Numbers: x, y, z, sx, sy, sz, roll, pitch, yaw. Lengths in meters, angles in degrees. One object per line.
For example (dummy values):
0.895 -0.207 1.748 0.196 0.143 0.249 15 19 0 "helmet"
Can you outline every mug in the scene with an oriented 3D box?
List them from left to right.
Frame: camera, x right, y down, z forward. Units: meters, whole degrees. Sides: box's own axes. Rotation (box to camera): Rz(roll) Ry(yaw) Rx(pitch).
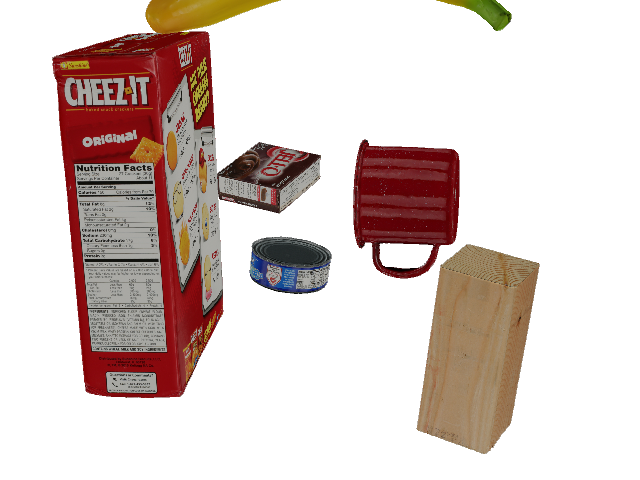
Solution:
0.074 -0.026 0.902 0.081 0.117 0.093 3 -9 11 "mug"

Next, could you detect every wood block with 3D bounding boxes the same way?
0.178 0.122 1.211 0.090 0.206 0.090 16 23 24 "wood block"

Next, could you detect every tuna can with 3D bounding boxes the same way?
-0.033 0.026 1.137 0.086 0.034 0.086 7 19 -3 "tuna can"

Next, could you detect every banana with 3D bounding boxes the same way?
0.004 -0.145 0.580 0.197 0.069 0.037 -4 -41 -8 "banana"

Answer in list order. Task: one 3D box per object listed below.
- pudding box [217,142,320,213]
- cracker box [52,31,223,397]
-0.063 -0.079 1.322 0.090 0.039 0.113 13 34 23 "pudding box"
-0.115 -0.025 0.709 0.072 0.214 0.164 -1 15 5 "cracker box"
